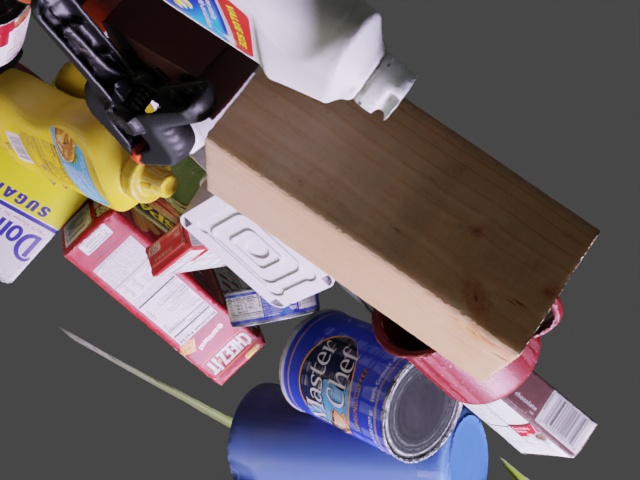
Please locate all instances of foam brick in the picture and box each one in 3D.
[{"bbox_3d":[-0.085,-0.122,0.664,0.078,0.051,0.053,32,163,17],"label":"foam brick"}]

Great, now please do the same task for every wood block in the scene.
[{"bbox_3d":[0.042,-0.018,0.621,0.206,0.090,0.091,35,163,7],"label":"wood block"}]

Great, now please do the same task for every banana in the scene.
[{"bbox_3d":[-0.170,-0.119,0.861,0.198,0.037,0.069,21,155,43],"label":"banana"}]

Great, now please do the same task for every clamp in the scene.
[{"bbox_3d":[-0.106,-0.082,0.654,0.120,0.039,0.171,37,169,15],"label":"clamp"}]

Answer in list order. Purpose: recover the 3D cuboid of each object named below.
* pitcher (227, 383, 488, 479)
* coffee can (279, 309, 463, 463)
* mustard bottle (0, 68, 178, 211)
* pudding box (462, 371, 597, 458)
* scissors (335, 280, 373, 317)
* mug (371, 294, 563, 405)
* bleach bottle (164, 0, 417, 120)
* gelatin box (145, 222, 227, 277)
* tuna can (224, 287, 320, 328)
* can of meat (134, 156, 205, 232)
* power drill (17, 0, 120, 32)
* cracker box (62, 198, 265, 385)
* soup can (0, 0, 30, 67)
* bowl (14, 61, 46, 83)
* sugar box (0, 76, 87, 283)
[{"bbox_3d":[0.043,0.207,1.073,0.243,0.149,0.144,-3,165,32],"label":"pitcher"},{"bbox_3d":[0.045,0.130,0.971,0.141,0.102,0.102,18,154,47],"label":"coffee can"},{"bbox_3d":[-0.184,-0.071,0.849,0.192,0.058,0.096,24,147,35],"label":"mustard bottle"},{"bbox_3d":[0.154,0.129,0.867,0.113,0.039,0.090,41,164,-6],"label":"pudding box"},{"bbox_3d":[-0.006,0.001,0.886,0.201,0.016,0.096,41,162,-14],"label":"scissors"},{"bbox_3d":[0.105,0.054,0.709,0.117,0.093,0.081,-23,133,29],"label":"mug"},{"bbox_3d":[-0.057,-0.148,0.528,0.251,0.068,0.103,36,164,-4],"label":"bleach bottle"},{"bbox_3d":[-0.096,0.002,0.925,0.073,0.089,0.030,-32,70,51],"label":"gelatin box"},{"bbox_3d":[-0.044,0.057,0.984,0.086,0.086,0.034,167,92,-68],"label":"tuna can"},{"bbox_3d":[-0.134,-0.054,0.932,0.102,0.057,0.084,37,161,0],"label":"can of meat"},{"bbox_3d":[-0.218,-0.202,0.646,0.188,0.057,0.184,37,-179,9],"label":"power drill"},{"bbox_3d":[-0.159,0.023,1.061,0.213,0.072,0.164,44,-173,-28],"label":"cracker box"},{"bbox_3d":[-0.247,-0.170,0.778,0.068,0.068,0.102,40,161,-9],"label":"soup can"},{"bbox_3d":[-0.300,-0.131,1.054,0.162,0.055,0.162,34,162,12],"label":"bowl"},{"bbox_3d":[-0.257,-0.056,0.960,0.093,0.176,0.048,44,162,-20],"label":"sugar box"}]
